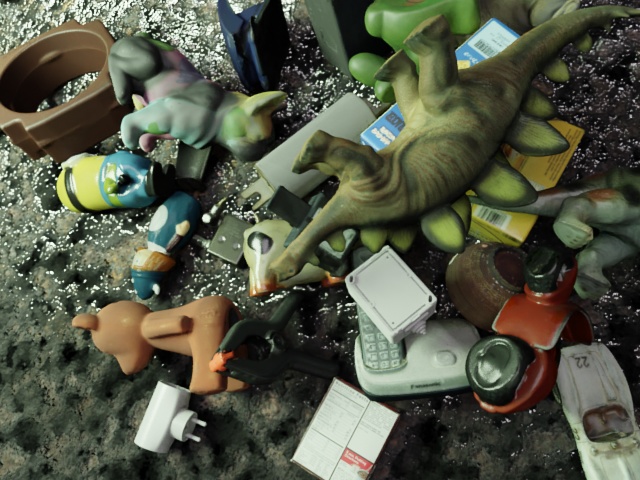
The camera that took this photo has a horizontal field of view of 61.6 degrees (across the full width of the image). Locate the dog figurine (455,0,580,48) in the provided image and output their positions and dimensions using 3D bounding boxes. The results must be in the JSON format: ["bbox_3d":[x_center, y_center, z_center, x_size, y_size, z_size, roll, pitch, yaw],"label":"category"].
[{"bbox_3d":[0.230,-0.314,0.715,0.191,0.172,0.121,7,63,4],"label":"dog figurine"}]

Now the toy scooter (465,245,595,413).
[{"bbox_3d":[0.232,0.106,0.565,0.075,0.135,0.184,20,77,50],"label":"toy scooter"}]

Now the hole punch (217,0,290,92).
[{"bbox_3d":[-0.105,-0.290,0.784,0.092,0.142,0.116,8,60,10],"label":"hole punch"}]

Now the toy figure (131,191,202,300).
[{"bbox_3d":[-0.219,0.007,0.743,0.058,0.064,0.154,29,74,-10],"label":"toy figure"}]

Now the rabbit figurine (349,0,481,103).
[{"bbox_3d":[0.127,-0.240,0.701,0.159,0.170,0.121,-32,52,-7],"label":"rabbit figurine"}]

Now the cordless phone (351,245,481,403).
[{"bbox_3d":[0.109,0.090,0.633,0.147,0.088,0.184,-9,79,7],"label":"cordless phone"}]

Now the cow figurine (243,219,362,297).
[{"bbox_3d":[-0.001,-0.002,0.689,0.195,0.085,0.127,-9,84,-12],"label":"cow figurine"}]

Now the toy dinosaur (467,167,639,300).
[{"bbox_3d":[0.377,-0.010,0.589,0.405,0.131,0.192,34,58,12],"label":"toy dinosaur"}]

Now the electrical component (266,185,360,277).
[{"bbox_3d":[-0.009,-0.014,0.620,0.119,0.048,0.075,29,81,-11],"label":"electrical component"}]

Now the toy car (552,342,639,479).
[{"bbox_3d":[0.314,0.214,0.587,0.074,0.056,0.202,-14,70,5],"label":"toy car"}]

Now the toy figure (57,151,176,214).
[{"bbox_3d":[-0.293,-0.079,0.757,0.180,0.082,0.089,6,69,23],"label":"toy figure"}]

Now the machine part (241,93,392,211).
[{"bbox_3d":[-0.001,-0.122,0.737,0.243,0.079,0.079,-37,71,-5],"label":"machine part"}]

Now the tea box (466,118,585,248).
[{"bbox_3d":[0.248,-0.078,0.686,0.098,0.068,0.169,31,79,16],"label":"tea box"}]

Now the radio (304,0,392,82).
[{"bbox_3d":[0.051,-0.323,0.714,0.131,0.229,0.073,-46,71,-2],"label":"radio"}]

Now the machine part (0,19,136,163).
[{"bbox_3d":[-0.380,-0.225,0.810,0.201,0.087,0.201,-33,58,-7],"label":"machine part"}]

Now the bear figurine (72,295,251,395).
[{"bbox_3d":[-0.197,0.133,0.668,0.196,0.120,0.132,-10,75,8],"label":"bear figurine"}]

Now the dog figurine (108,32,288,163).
[{"bbox_3d":[-0.155,-0.193,0.728,0.219,0.108,0.191,-10,91,-3],"label":"dog figurine"}]

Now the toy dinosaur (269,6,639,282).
[{"bbox_3d":[0.136,-0.112,0.541,0.471,0.105,0.198,-44,99,0],"label":"toy dinosaur"}]

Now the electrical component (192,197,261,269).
[{"bbox_3d":[-0.120,-0.008,0.737,0.102,0.045,0.078,30,78,17],"label":"electrical component"}]

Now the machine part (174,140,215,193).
[{"bbox_3d":[-0.177,-0.137,0.793,0.084,0.039,0.139,14,74,8],"label":"machine part"}]
